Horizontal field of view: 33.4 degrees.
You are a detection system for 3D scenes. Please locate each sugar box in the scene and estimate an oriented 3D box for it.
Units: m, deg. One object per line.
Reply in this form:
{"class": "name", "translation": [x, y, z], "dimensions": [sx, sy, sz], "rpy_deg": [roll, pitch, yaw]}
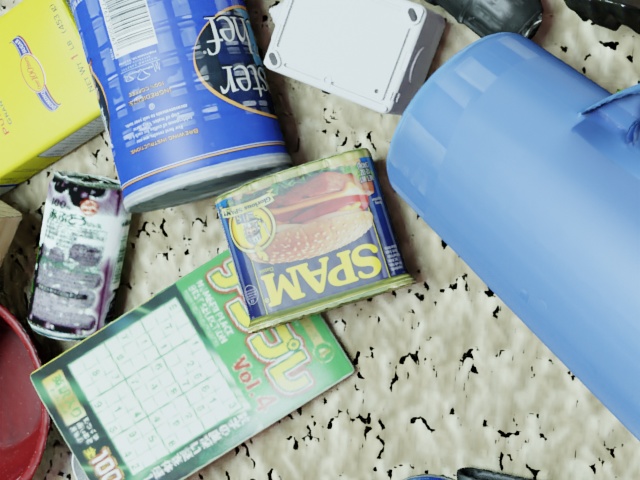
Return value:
{"class": "sugar box", "translation": [-0.214, -0.088, 0.715], "dimensions": [0.176, 0.048, 0.093], "rpy_deg": [-29, 84, 19]}

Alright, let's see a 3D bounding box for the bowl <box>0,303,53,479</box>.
{"class": "bowl", "translation": [-0.240, 0.105, 0.734], "dimensions": [0.162, 0.055, 0.162], "rpy_deg": [2, 95, 20]}

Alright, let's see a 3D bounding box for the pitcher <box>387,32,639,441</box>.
{"class": "pitcher", "translation": [0.151, -0.003, 0.518], "dimensions": [0.243, 0.144, 0.149], "rpy_deg": [45, 100, 26]}

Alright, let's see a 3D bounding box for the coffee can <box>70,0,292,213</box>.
{"class": "coffee can", "translation": [-0.084, -0.097, 0.635], "dimensions": [0.103, 0.102, 0.140], "rpy_deg": [-16, 88, 21]}

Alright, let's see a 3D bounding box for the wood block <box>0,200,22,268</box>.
{"class": "wood block", "translation": [-0.281, 0.056, 0.668], "dimensions": [0.090, 0.090, 0.206], "rpy_deg": [30, 103, 15]}

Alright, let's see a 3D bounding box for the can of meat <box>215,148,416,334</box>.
{"class": "can of meat", "translation": [-0.004, 0.001, 0.629], "dimensions": [0.102, 0.057, 0.084], "rpy_deg": [-17, 85, 3]}

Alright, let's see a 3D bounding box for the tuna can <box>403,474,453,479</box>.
{"class": "tuna can", "translation": [0.065, 0.187, 0.638], "dimensions": [0.086, 0.033, 0.086], "rpy_deg": [2, 95, 20]}

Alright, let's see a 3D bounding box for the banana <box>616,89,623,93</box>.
{"class": "banana", "translation": [0.229, -0.005, 0.563], "dimensions": [0.070, 0.037, 0.198], "rpy_deg": [-28, 83, 39]}

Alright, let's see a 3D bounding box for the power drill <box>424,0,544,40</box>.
{"class": "power drill", "translation": [0.092, -0.224, 0.582], "dimensions": [0.184, 0.057, 0.188], "rpy_deg": [43, 107, 12]}

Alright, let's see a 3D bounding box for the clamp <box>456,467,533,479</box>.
{"class": "clamp", "translation": [0.201, 0.141, 0.582], "dimensions": [0.210, 0.036, 0.165], "rpy_deg": [39, 105, 15]}
